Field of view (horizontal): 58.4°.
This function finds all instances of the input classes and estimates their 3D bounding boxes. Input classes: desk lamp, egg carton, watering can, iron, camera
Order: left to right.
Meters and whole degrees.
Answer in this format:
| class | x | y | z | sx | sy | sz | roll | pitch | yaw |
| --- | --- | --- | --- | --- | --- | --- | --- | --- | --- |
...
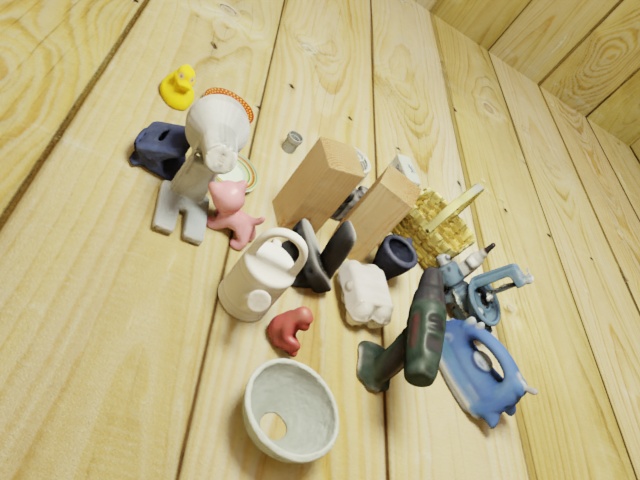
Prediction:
| class | x | y | z | sx | sy | sz | roll | pitch | yaw |
| --- | --- | --- | --- | --- | --- | --- | --- | --- | --- |
| desk lamp | -0.209 | -0.137 | 1.054 | 0.118 | 0.213 | 0.203 | 20 | 42 | -24 |
| watering can | -0.091 | 0.057 | 0.983 | 0.101 | 0.193 | 0.172 | 14 | 45 | -30 |
| camera | 0.053 | -0.126 | 1.357 | 0.144 | 0.100 | 0.136 | 18 | 43 | -27 |
| egg carton | 0.090 | 0.111 | 1.185 | 0.107 | 0.069 | 0.150 | 13 | 46 | -31 |
| iron | 0.335 | 0.250 | 1.201 | 0.119 | 0.141 | 0.258 | -10 | 60 | -45 |

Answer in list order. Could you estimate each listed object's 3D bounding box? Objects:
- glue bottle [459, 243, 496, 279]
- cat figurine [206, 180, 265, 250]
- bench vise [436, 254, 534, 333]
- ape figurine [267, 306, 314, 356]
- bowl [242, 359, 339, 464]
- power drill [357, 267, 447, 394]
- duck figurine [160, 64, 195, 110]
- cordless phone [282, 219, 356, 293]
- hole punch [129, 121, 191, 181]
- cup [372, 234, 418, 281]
| class | x | y | z | sx | sy | sz | roll | pitch | yaw |
| --- | --- | --- | --- | --- | --- | --- | --- | --- | --- |
| glue bottle | 0.358 | 0.061 | 1.377 | 0.037 | 0.173 | 0.078 | 51 | 39 | 13 |
| cat figurine | -0.162 | -0.061 | 1.099 | 0.128 | 0.117 | 0.067 | 38 | 38 | -3 |
| bench vise | 0.355 | 0.107 | 1.293 | 0.207 | 0.219 | 0.121 | 37 | 38 | -5 |
| ape figurine | -0.045 | 0.152 | 1.014 | 0.076 | 0.092 | 0.078 | 39 | 38 | -3 |
| bowl | -0.057 | 0.276 | 0.897 | 0.168 | 0.074 | 0.167 | 23 | 41 | -22 |
| power drill | 0.156 | 0.183 | 1.059 | 0.076 | 0.208 | 0.229 | 26 | 40 | -18 |
| duck figurine | -0.309 | -0.355 | 1.284 | 0.078 | 0.086 | 0.104 | 14 | 45 | -30 |
| cordless phone | 0.010 | 0.004 | 1.127 | 0.094 | 0.184 | 0.147 | 6 | 50 | -36 |
| hole punch | -0.305 | -0.187 | 1.120 | 0.101 | 0.091 | 0.108 | 29 | 39 | -15 |
| cup | 0.162 | 0.043 | 1.292 | 0.091 | 0.094 | 0.118 | 43 | 38 | 3 |
